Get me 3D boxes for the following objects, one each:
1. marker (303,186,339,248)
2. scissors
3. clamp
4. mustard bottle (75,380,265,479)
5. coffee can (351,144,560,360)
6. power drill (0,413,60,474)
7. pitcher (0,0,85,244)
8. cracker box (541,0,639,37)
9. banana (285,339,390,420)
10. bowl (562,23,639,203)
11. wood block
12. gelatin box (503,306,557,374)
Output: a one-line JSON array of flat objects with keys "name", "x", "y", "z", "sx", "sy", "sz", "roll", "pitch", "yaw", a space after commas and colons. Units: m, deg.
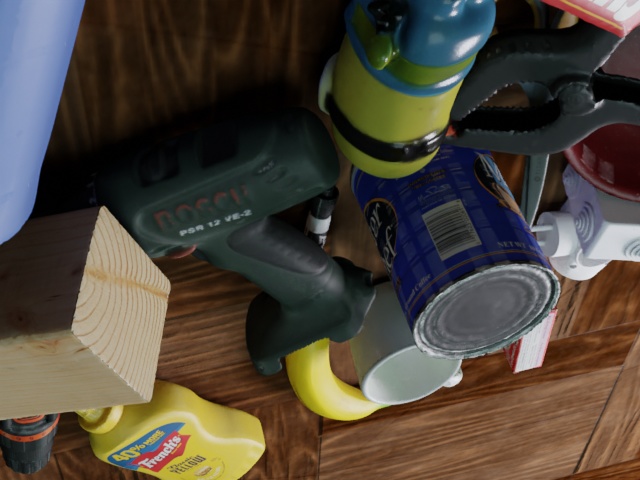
[{"name": "marker", "x": -0.005, "y": 0.001, "z": 0.800, "sx": 0.020, "sy": 0.020, "sz": 0.121, "roll": -5, "pitch": 140, "yaw": -18}, {"name": "scissors", "x": 0.132, "y": -0.092, "z": 0.706, "sx": 0.096, "sy": 0.016, "sz": 0.202, "roll": 22, "pitch": 132, "yaw": 1}, {"name": "clamp", "x": 0.157, "y": -0.105, "z": 0.643, "sx": 0.210, "sy": 0.036, "sz": 0.164, "roll": -8, "pitch": 135, "yaw": 27}, {"name": "mustard bottle", "x": -0.138, "y": 0.162, "z": 0.909, "sx": 0.096, "sy": 0.058, "sz": 0.191, "roll": -31, "pitch": 141, "yaw": 21}, {"name": "coffee can", "x": 0.090, "y": -0.004, "z": 0.736, "sx": 0.102, "sy": 0.140, "sz": 0.103, "roll": -12, "pitch": 142, "yaw": -10}, {"name": "power drill", "x": -0.291, "y": 0.131, "z": 0.805, "sx": 0.187, "sy": 0.057, "sz": 0.185, "roll": -7, "pitch": 138, "yaw": -20}, {"name": "pitcher", "x": -0.175, "y": -0.110, "z": 0.484, "sx": 0.144, "sy": 0.149, "sz": 0.243, "roll": 5, "pitch": 135, "yaw": -28}, {"name": "cracker box", "x": 0.156, "y": -0.203, "z": 0.472, "sx": 0.163, "sy": 0.072, "sz": 0.214, "roll": 9, "pitch": 134, "yaw": -44}, {"name": "banana", "x": 0.006, "y": 0.116, "z": 0.939, "sx": 0.069, "sy": 0.037, "sz": 0.197, "roll": -40, "pitch": 143, "yaw": -3}, {"name": "bowl", "x": 0.240, "y": -0.102, "z": 0.727, "sx": 0.162, "sy": 0.055, "sz": 0.162, "roll": 3, "pitch": 133, "yaw": 3}, {"name": "wood block", "x": -0.210, "y": 0.054, "z": 0.661, "sx": 0.206, "sy": 0.090, "sz": 0.090, "roll": -10, "pitch": 142, "yaw": 19}, {"name": "gelatin box", "x": 0.167, "y": 0.058, "z": 0.903, "sx": 0.030, "sy": 0.073, "sz": 0.089, "roll": -13, "pitch": 142, "yaw": -8}]
